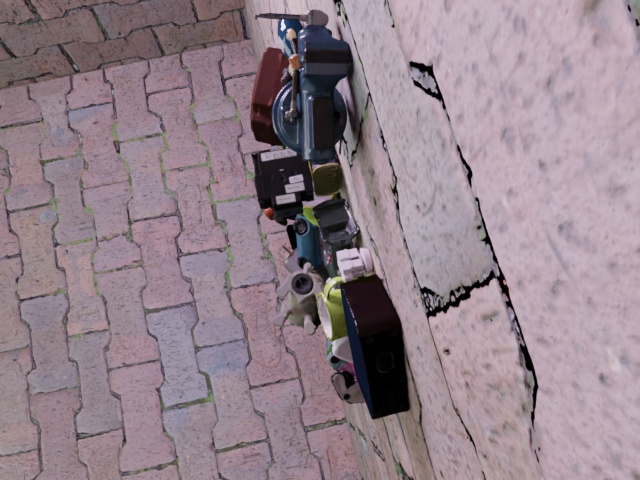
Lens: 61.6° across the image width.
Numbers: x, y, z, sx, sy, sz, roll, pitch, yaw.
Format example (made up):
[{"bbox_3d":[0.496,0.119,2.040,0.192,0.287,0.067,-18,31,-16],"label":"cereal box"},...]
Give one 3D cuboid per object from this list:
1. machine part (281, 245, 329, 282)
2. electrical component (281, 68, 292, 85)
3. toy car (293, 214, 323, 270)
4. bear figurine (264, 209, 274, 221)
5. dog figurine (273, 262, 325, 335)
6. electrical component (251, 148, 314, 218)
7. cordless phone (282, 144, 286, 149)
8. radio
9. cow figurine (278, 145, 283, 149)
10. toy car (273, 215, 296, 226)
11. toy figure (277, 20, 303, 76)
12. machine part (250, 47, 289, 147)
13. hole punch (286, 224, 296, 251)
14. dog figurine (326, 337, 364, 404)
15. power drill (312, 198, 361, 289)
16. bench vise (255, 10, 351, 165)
[{"bbox_3d":[-0.009,0.094,1.375,0.243,0.079,0.079,42,166,12],"label":"machine part"},{"bbox_3d":[-0.050,-0.343,1.143,0.021,0.063,0.094,-50,13,37],"label":"electrical component"},{"bbox_3d":[-0.003,-0.004,1.292,0.109,0.103,0.161,-32,-62,-73],"label":"toy car"},{"bbox_3d":[-0.073,-0.068,1.621,0.195,0.132,0.120,59,-173,-35],"label":"bear figurine"},{"bbox_3d":[-0.033,0.138,1.304,0.172,0.121,0.190,-65,-6,3],"label":"dog figurine"},{"bbox_3d":[-0.072,-0.114,1.067,0.058,0.115,0.134,82,179,-74],"label":"electrical component"},{"bbox_3d":[-0.014,-0.160,1.303,0.146,0.089,0.184,83,161,-47],"label":"cordless phone"},{"bbox_3d":[0.095,0.187,0.922,0.131,0.073,0.229,-113,9,-59],"label":"radio"},{"bbox_3d":[-0.065,-0.245,1.510,0.195,0.085,0.127,-169,67,-82],"label":"cow figurine"},{"bbox_3d":[-0.061,-0.076,1.345,0.089,0.053,0.202,-62,-21,8],"label":"toy car"},{"bbox_3d":[-0.047,-0.380,1.103,0.064,0.058,0.154,-9,-98,-55],"label":"toy figure"},{"bbox_3d":[-0.109,-0.345,1.308,0.201,0.087,0.201,96,-174,-79],"label":"machine part"},{"bbox_3d":[-0.023,-0.029,1.509,0.092,0.116,0.142,-73,-20,-45],"label":"hole punch"},{"bbox_3d":[0.066,0.243,1.237,0.219,0.108,0.191,-104,-1,-68],"label":"dog figurine"},{"bbox_3d":[0.033,0.012,1.103,0.207,0.086,0.232,88,166,-50],"label":"power drill"},{"bbox_3d":[-0.022,-0.230,0.840,0.241,0.129,0.223,-149,45,-74],"label":"bench vise"}]
